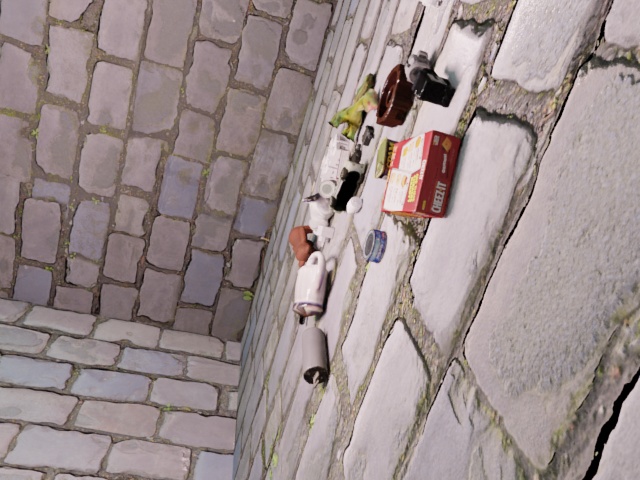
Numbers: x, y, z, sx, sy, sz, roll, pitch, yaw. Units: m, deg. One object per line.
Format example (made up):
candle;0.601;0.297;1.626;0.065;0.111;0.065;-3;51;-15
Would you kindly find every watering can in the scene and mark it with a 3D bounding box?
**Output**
watering can;-0.041;0.166;1.825;0.343;0.104;0.228;135;146;-68

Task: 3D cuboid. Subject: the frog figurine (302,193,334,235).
frog figurine;0.006;-0.100;1.988;0.137;0.124;0.158;-8;110;55

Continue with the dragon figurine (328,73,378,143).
dragon figurine;0.132;-0.491;1.872;0.241;0.121;0.416;-56;18;12
